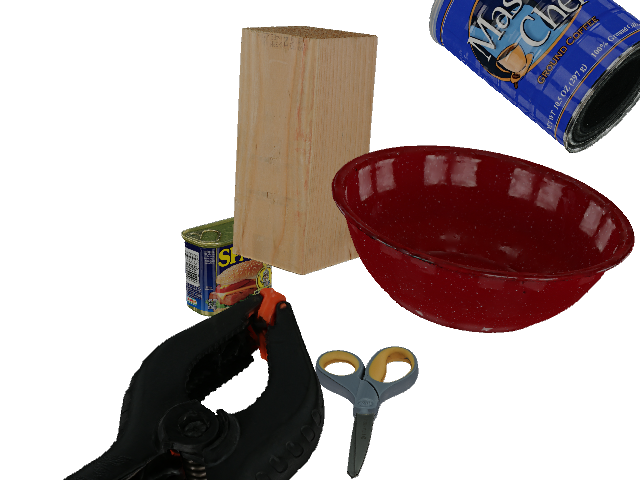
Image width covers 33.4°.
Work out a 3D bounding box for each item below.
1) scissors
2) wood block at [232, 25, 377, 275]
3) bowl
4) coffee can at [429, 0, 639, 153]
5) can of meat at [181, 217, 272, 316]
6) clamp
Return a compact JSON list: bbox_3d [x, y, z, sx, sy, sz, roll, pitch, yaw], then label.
[{"bbox_3d":[0.020,0.130,0.855,0.096,0.016,0.201,6,21,22],"label":"scissors"},{"bbox_3d":[-0.016,-0.086,0.967,0.090,0.206,0.090,16,20,36],"label":"wood block"},{"bbox_3d":[0.082,0.004,0.579,0.162,0.055,0.162,6,26,-3],"label":"bowl"},{"bbox_3d":[0.164,-0.147,0.781,0.140,0.103,0.102,45,21,23],"label":"coffee can"},{"bbox_3d":[-0.098,0.027,1.144,0.101,0.084,0.058,-17,26,-42],"label":"can of meat"},{"bbox_3d":[-0.039,0.087,0.395,0.120,0.039,0.171,24,49,17],"label":"clamp"}]
